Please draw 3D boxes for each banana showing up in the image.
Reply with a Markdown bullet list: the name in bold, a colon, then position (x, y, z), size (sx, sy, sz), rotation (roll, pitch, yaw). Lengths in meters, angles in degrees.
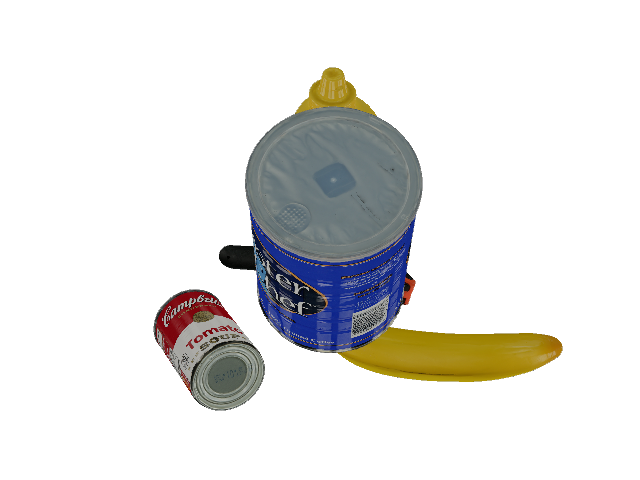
- **banana**: position (0.092, 0.084, 0.843), size (0.198, 0.037, 0.069), rotation (6, 28, 8)

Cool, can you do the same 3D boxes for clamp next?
- **clamp**: position (0.001, 0.022, 1.186), size (0.210, 0.036, 0.164), rotation (27, 36, 17)

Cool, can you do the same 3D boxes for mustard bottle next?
- **mustard bottle**: position (0.009, -0.078, 0.972), size (0.096, 0.192, 0.058), rotation (-27, 54, -23)

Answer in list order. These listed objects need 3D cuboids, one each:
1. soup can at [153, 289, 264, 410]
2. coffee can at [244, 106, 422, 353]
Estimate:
- **soup can**: position (-0.098, 0.095, 0.928), size (0.068, 0.068, 0.102), rotation (0, 23, -28)
- **coffee can**: position (0.007, -0.003, 0.674), size (0.103, 0.103, 0.140), rotation (0, -28, 0)
